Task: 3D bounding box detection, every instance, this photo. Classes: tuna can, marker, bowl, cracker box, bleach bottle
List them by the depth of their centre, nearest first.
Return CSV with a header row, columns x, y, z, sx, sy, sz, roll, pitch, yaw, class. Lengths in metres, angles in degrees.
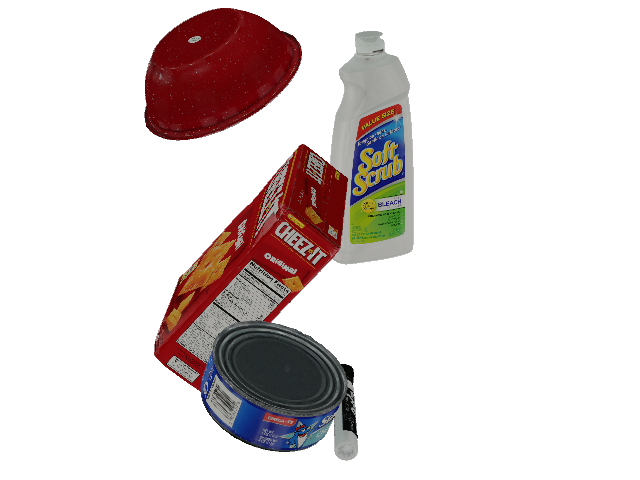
x,y,z,sx,sy,sz,roll,pitch,yaw,class
-0.029,0.088,0.650,0.086,0.034,0.086,17,28,-10,tuna can
0.020,0.140,0.895,0.020,0.020,0.121,0,26,0,marker
-0.101,-0.164,0.976,0.162,0.055,0.162,-18,38,15,bowl
-0.068,0.023,1.059,0.072,0.214,0.164,37,23,-14,cracker box
0.051,-0.103,1.177,0.102,0.251,0.068,-9,25,-11,bleach bottle
